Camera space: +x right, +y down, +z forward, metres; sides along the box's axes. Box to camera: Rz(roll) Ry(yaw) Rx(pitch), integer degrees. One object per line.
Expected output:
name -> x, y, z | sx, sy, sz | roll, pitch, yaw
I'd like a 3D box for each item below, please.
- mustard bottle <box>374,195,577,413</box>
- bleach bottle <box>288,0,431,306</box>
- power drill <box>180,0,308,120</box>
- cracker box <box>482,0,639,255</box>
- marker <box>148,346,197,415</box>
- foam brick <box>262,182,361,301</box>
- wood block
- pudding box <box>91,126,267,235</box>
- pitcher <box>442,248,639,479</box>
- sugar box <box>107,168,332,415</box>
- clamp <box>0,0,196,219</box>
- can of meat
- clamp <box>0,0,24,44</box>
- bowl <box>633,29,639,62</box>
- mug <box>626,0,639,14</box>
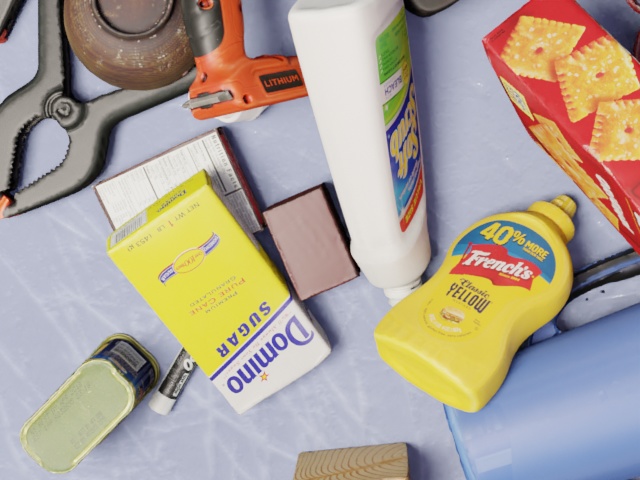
mustard bottle -> 0.134, 0.034, 0.805 | 0.096, 0.058, 0.191 | 29, 63, 33
bleach bottle -> 0.044, -0.066, 0.794 | 0.068, 0.102, 0.251 | 0, 121, 26
power drill -> -0.056, -0.189, 0.772 | 0.057, 0.184, 0.187 | -8, 100, 44
cracker box -> 0.212, -0.050, 0.718 | 0.072, 0.164, 0.214 | -38, 58, 7
marker -> -0.102, 0.087, 0.865 | 0.020, 0.020, 0.121 | 30, 97, -1
foam brick -> -0.005, 0.001, 0.834 | 0.051, 0.053, 0.078 | -23, 95, 4
wood block -> 0.037, 0.277, 0.844 | 0.091, 0.090, 0.206 | -6, 96, 4
pudding box -> -0.110, -0.027, 0.844 | 0.113, 0.039, 0.090 | -24, 95, 3
pitcher -> 0.217, 0.110, 0.807 | 0.243, 0.149, 0.145 | -19, 113, 8
sugar box -> -0.075, 0.043, 0.818 | 0.093, 0.048, 0.176 | -34, 112, 5
clamp -> -0.187, -0.102, 0.840 | 0.164, 0.036, 0.210 | 27, 93, 0
can of meat -> -0.181, 0.129, 0.841 | 0.057, 0.084, 0.102 | 44, 96, -2
clamp -> -0.278, -0.240, 0.830 | 0.120, 0.039, 0.171 | 3, 98, 11
bowl -> 0.311, -0.132, 0.804 | 0.162, 0.055, 0.162 | 0, 96, 3
mug -> 0.231, -0.215, 0.754 | 0.082, 0.093, 0.117 | -18, 96, 32
